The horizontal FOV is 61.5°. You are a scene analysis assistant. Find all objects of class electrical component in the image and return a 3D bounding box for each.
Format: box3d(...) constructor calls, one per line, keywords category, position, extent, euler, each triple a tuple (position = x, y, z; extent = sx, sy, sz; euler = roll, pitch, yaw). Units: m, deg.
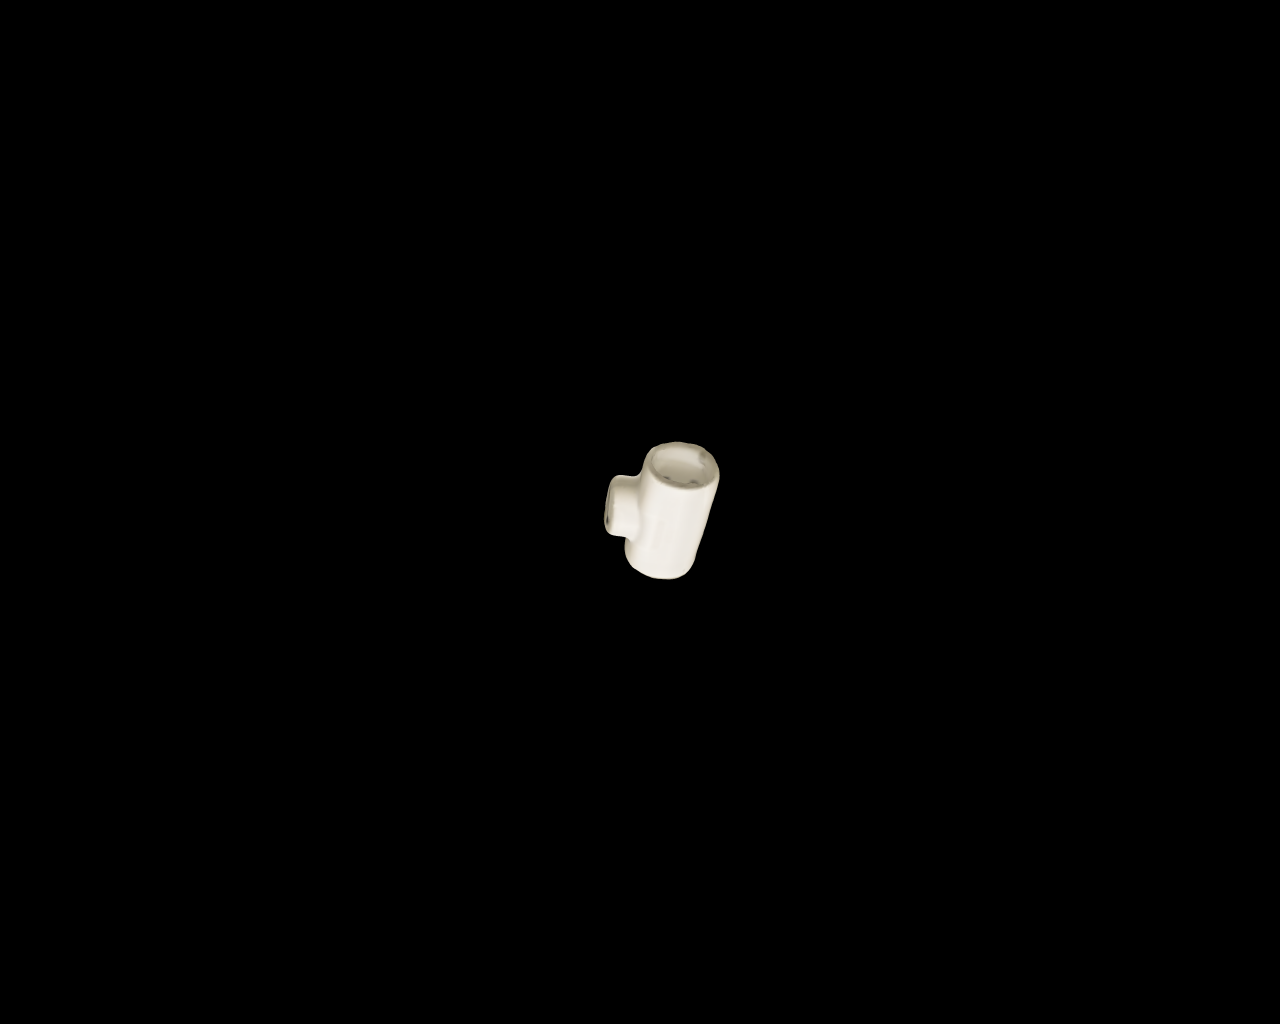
box3d(category="electrical component", position=(0.001, -0.003, 0.650), extent=(0.079, 0.077, 0.043), euler=(7, 43, -7))
